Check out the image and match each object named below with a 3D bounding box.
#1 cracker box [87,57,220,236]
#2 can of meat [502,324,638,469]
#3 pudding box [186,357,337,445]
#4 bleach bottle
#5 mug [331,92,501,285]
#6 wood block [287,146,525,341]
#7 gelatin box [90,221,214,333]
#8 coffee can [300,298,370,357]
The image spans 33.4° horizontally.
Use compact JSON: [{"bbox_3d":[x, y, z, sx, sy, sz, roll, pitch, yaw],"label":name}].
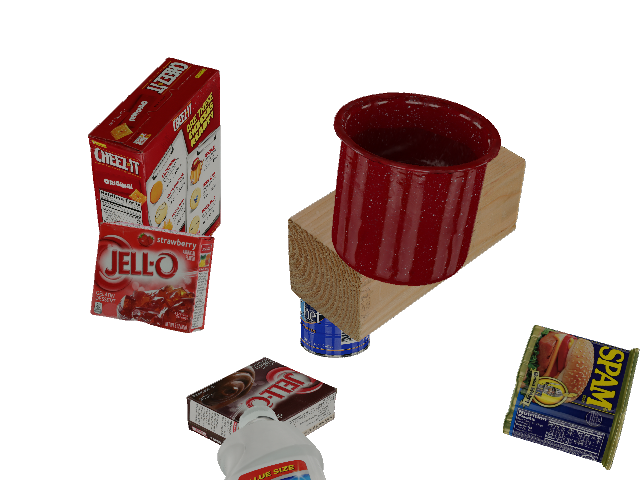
[{"bbox_3d":[-0.170,-0.060,1.131,0.072,0.214,0.164,17,43,15],"label":"cracker box"},{"bbox_3d":[0.195,0.118,0.830,0.084,0.057,0.102,15,40,16],"label":"can of meat"},{"bbox_3d":[-0.053,0.154,0.982,0.090,0.039,0.113,18,27,34],"label":"pudding box"},{"bbox_3d":[-0.037,0.204,0.723,0.102,0.068,0.251,-7,32,-6],"label":"bleach bottle"},{"bbox_3d":[0.056,-0.033,0.618,0.093,0.081,0.117,24,37,25],"label":"mug"},{"bbox_3d":[0.077,-0.013,0.950,0.205,0.090,0.091,-33,51,-30],"label":"wood block"},{"bbox_3d":[-0.130,0.027,0.817,0.089,0.073,0.030,9,5,19],"label":"gelatin box"},{"bbox_3d":[0.021,0.082,1.526,0.103,0.140,0.103,0,21,0],"label":"coffee can"}]
